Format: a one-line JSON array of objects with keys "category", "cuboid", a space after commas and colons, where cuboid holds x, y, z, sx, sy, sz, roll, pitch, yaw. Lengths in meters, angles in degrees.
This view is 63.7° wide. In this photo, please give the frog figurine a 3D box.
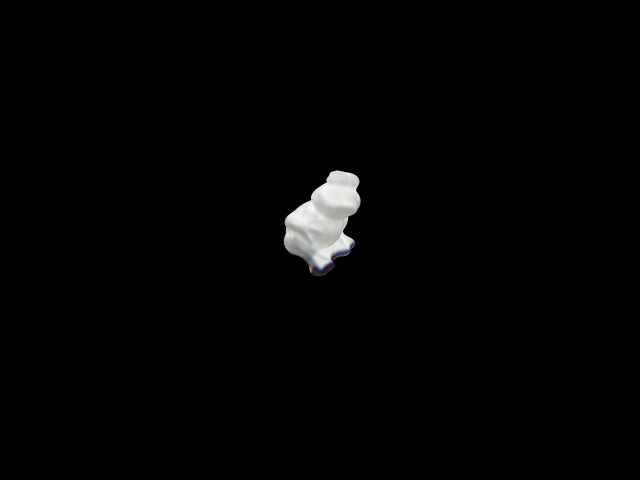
[{"category": "frog figurine", "cuboid": [0.003, -0.043, 0.850, 0.138, 0.156, 0.124, -20, 36, -31]}]
